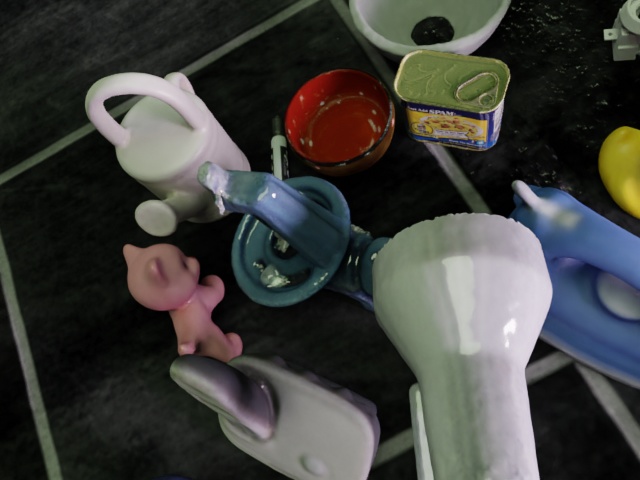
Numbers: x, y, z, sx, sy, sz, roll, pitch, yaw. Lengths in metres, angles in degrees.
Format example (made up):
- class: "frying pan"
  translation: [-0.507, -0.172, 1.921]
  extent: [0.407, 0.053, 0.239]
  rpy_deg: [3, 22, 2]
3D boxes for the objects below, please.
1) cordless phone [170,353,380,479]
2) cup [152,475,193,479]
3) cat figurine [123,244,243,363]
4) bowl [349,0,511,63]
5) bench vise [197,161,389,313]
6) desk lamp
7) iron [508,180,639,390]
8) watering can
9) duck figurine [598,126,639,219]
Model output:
- class: "cordless phone"
  translation: [-0.033, 0.141, 0.448]
  extent: [0.147, 0.185, 0.094]
  rpy_deg: [17, 76, 20]
- class: "cup"
  translation: [-0.111, 0.257, 0.476]
  extent: [0.091, 0.095, 0.118]
  rpy_deg: [6, 72, 17]
- class: "cat figurine"
  translation: [-0.136, 0.058, 0.542]
  extent: [0.067, 0.118, 0.127]
  rpy_deg: [-26, 66, 4]
- class: "bowl"
  translation: [0.118, -0.246, 0.610]
  extent: [0.167, 0.075, 0.167]
  rpy_deg: [-5, 70, 13]
- class: "bench vise"
  translation: [0.004, -0.010, 0.474]
  extent: [0.207, 0.220, 0.121]
  rpy_deg: [-5, 69, 13]
- class: "desk lamp"
  translation: [0.109, 0.109, 0.408]
  extent: [0.117, 0.214, 0.203]
  rpy_deg: [-8, 69, 12]
- class: "iron"
  translation: [0.244, 0.040, 0.437]
  extent: [0.257, 0.142, 0.119]
  rpy_deg: [34, 82, 23]
- class: "watering can"
  translation: [-0.144, -0.089, 0.555]
  extent: [0.101, 0.194, 0.172]
  rpy_deg: [-27, 66, 4]
- class: "duck figurine"
  translation: [0.295, -0.067, 0.493]
  extent: [0.077, 0.086, 0.104]
  rpy_deg: [-38, 66, -1]
